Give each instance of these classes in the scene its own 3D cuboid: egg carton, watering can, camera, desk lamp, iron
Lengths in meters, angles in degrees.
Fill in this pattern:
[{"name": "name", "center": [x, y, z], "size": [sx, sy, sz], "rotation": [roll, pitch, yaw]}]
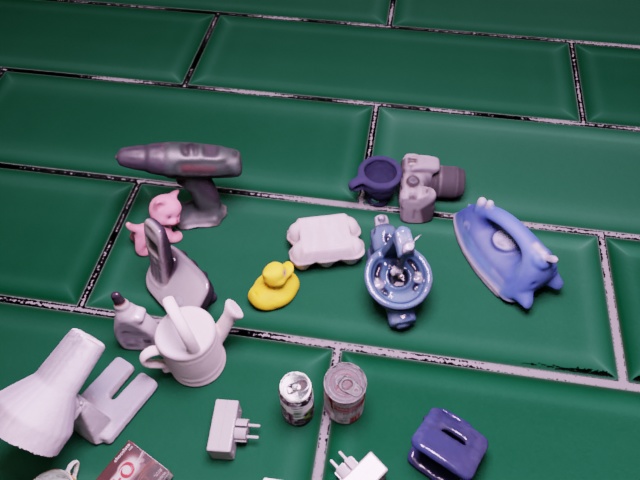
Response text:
[{"name": "egg carton", "center": [0.010, 0.004, 1.138], "size": [0.150, 0.069, 0.107], "rotation": [-7, 54, -4]}, {"name": "watering can", "center": [-0.215, 0.156, 0.953], "size": [0.100, 0.194, 0.173], "rotation": [33, 61, 23]}, {"name": "camera", "center": [0.235, -0.118, 1.204], "size": [0.136, 0.101, 0.143], "rotation": [3, 54, 4]}, {"name": "desk lamp", "center": [-0.379, 0.240, 0.882], "size": [0.117, 0.214, 0.203], "rotation": [26, 58, 19]}, {"name": "iron", "center": [0.348, -0.002, 1.092], "size": [0.119, 0.141, 0.257], "rotation": [-27, 58, -18]}]

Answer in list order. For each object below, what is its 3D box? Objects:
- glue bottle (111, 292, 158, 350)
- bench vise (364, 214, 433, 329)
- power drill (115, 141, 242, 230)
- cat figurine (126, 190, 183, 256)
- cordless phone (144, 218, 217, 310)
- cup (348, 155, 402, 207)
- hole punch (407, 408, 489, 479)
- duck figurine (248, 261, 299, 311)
[{"name": "glue bottle", "center": [-0.324, 0.137, 0.982], "size": [0.078, 0.173, 0.037], "rotation": [1, 54, 2]}, {"name": "bench vise", "center": [0.122, 0.029, 1.025], "size": [0.122, 0.220, 0.207], "rotation": [-23, 57, -15]}, {"name": "power drill", "center": [-0.265, -0.113, 1.142], "size": [0.229, 0.208, 0.075], "rotation": [-8, 54, -5]}, {"name": "cat figurine", "center": [-0.327, -0.043, 1.148], "size": [0.128, 0.118, 0.067], "rotation": [-28, 58, -18]}, {"name": "cordless phone", "center": [-0.264, 0.053, 1.035], "size": [0.147, 0.185, 0.094], "rotation": [36, 62, 24]}, {"name": "cup", "center": [0.113, -0.111, 1.204], "size": [0.118, 0.095, 0.091], "rotation": [-23, 57, -15]}, {"name": "hole punch", "center": [0.199, 0.318, 0.892], "size": [0.108, 0.091, 0.101], "rotation": [28, 59, 20]}, {"name": "duck figurine", "center": [-0.089, 0.079, 1.075], "size": [0.105, 0.086, 0.077], "rotation": [-31, 59, -20]}]
